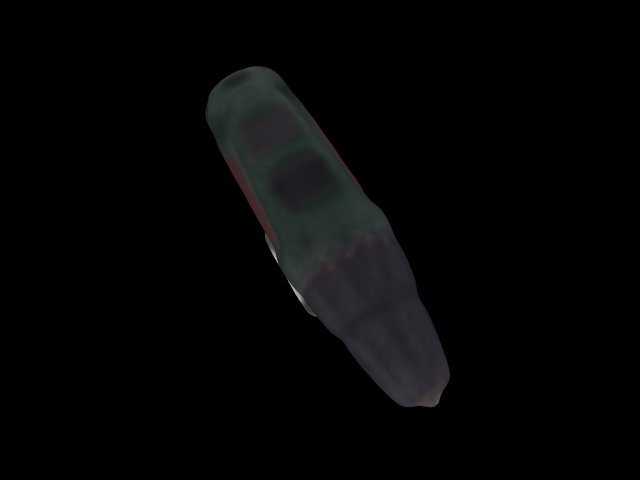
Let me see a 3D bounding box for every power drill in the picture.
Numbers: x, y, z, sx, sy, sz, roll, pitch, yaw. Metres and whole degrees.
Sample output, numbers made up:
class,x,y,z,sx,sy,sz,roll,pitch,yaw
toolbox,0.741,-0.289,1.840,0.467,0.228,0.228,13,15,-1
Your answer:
class,x,y,z,sx,sy,sz,roll,pitch,yaw
power drill,0.004,0.001,0.400,0.075,0.208,0.229,-31,82,-4
